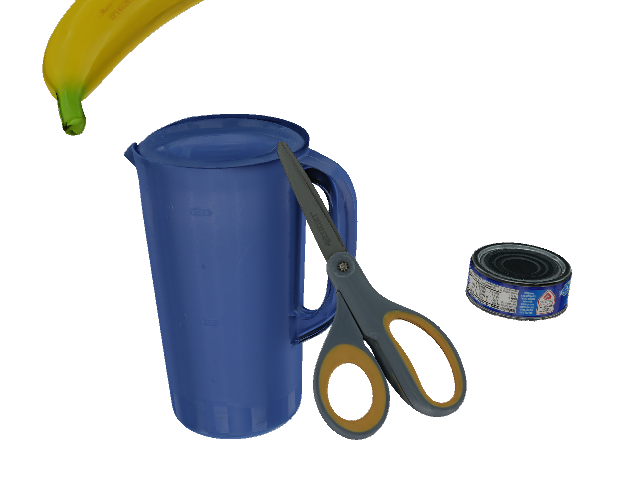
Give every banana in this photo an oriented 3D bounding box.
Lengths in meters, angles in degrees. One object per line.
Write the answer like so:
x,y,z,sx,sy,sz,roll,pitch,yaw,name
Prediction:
-0.070,-0.123,0.538,0.070,0.197,0.037,40,-24,18,banana

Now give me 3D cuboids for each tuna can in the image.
0.166,0.033,0.896,0.086,0.034,0.086,3,24,-1,tuna can

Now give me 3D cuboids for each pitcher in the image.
-0.062,0.031,0.836,0.144,0.243,0.149,-11,25,-21,pitcher

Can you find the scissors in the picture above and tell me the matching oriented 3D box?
0.003,0.034,0.640,0.096,0.202,0.016,-37,-19,-15,scissors
